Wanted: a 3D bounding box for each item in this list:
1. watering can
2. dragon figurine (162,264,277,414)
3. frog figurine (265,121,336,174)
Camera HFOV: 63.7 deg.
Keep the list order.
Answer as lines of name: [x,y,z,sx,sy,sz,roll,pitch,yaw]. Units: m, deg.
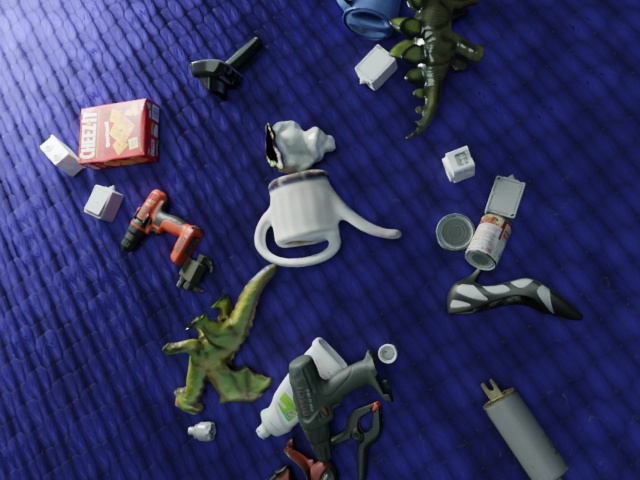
watering can: [0.004,-0.060,1.194,0.346,0.103,0.226,-12,78,16]
dragon figurine: [-0.205,0.264,1.215,0.408,0.123,0.243,-36,90,9]
frog figurine: [-0.049,-0.231,1.260,0.160,0.120,0.139,-14,65,-24]
